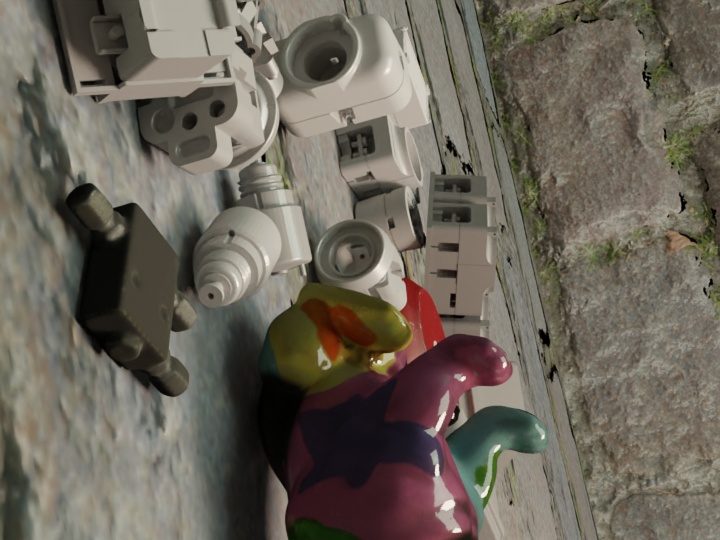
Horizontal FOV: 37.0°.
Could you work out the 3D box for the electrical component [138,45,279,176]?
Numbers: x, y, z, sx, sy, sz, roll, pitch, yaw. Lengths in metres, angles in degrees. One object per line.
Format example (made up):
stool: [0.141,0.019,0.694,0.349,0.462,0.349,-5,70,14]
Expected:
electrical component: [-0.076,-0.084,0.547,0.057,0.058,0.078,28,50,-68]

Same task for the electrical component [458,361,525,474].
electrical component: [0.093,0.131,0.921,0.113,0.057,0.078,114,-24,-55]

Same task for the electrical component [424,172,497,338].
electrical component: [0.089,0.018,0.987,0.105,0.060,0.186,-81,172,-58]

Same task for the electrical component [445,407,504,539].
electrical component: [0.055,0.162,0.792,0.057,0.078,0.113,-92,163,-50]

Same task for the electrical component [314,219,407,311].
electrical component: [0.000,0.000,0.772,0.057,0.058,0.078,61,21,-56]

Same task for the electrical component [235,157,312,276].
electrical component: [-0.054,-0.032,0.620,0.040,0.040,0.078,6,71,-76]

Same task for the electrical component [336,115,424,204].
electrical component: [0.021,-0.093,0.949,0.089,0.056,0.050,51,28,-60]

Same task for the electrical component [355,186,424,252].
electrical component: [0.025,-0.040,0.932,0.055,0.047,0.055,-14,90,-77]

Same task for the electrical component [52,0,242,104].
electrical component: [-0.097,-0.143,0.476,0.079,0.063,0.121,-11,87,-35]

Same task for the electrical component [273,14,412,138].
electrical component: [-0.018,-0.136,0.747,0.059,0.095,0.053,48,31,-63]

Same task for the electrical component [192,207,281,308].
electrical component: [-0.065,-0.003,0.545,0.078,0.040,0.040,-71,145,-65]

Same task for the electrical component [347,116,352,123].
electrical component: [0.008,-0.152,0.941,0.048,0.062,0.048,-14,90,-77]

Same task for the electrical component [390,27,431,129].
electrical component: [0.031,-0.179,1.063,0.061,0.061,0.096,-87,159,-49]
